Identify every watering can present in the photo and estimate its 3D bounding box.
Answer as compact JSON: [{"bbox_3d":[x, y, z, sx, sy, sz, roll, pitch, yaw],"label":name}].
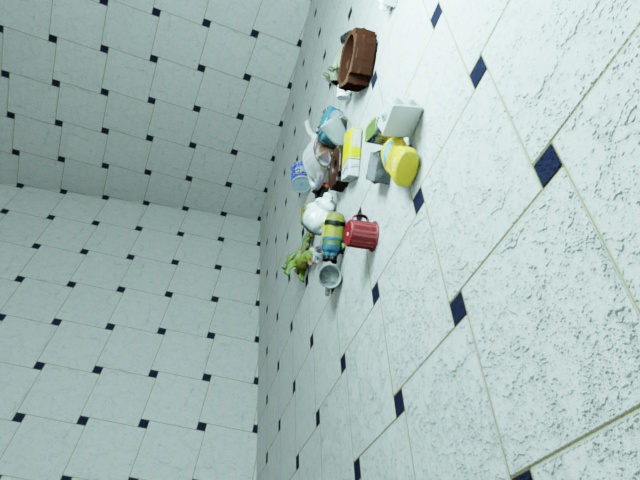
[{"bbox_3d":[-0.015,-0.389,2.186,0.221,0.104,0.352,145,123,-62],"label":"watering can"}]

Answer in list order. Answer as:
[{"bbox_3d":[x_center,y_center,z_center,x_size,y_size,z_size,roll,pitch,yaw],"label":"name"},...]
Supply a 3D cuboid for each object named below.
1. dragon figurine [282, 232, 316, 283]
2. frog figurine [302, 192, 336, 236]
[{"bbox_3d":[-0.079,0.048,2.370,0.241,0.121,0.416,-61,19,10],"label":"dragon figurine"},{"bbox_3d":[0.006,-0.101,1.998,0.139,0.123,0.156,49,129,29],"label":"frog figurine"}]
